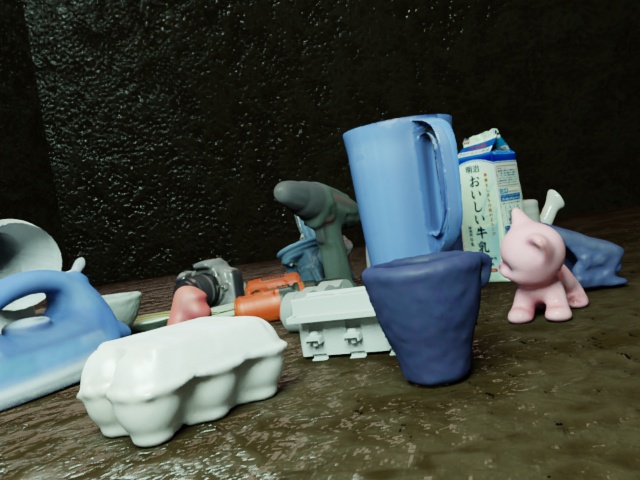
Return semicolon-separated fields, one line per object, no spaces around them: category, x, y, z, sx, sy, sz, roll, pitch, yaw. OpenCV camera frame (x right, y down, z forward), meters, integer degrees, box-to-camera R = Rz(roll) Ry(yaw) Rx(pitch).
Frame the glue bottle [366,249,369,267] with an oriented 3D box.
glue bottle;0.113;0.001;1.103;0.037;0.173;0.078;-10;2;-29

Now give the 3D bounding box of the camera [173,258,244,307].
camera;-0.249;0.095;1.180;0.142;0.101;0.137;-9;2;28

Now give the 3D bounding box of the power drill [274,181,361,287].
power drill;0.009;0.003;0.955;0.075;0.208;0.230;-8;2;28

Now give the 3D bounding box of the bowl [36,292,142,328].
bowl;-0.363;0.133;0.908;0.167;0.075;0.167;-9;1;1

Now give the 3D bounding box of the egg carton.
egg carton;-0.105;0.104;0.453;0.107;0.069;0.151;-8;2;43

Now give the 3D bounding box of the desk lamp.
desk lamp;-0.453;0.079;0.818;0.118;0.213;0.202;-11;2;-45

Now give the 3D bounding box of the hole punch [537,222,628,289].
hole punch;0.326;0.016;0.733;0.101;0.091;0.109;-9;1;6

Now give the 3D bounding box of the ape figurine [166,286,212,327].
ape figurine;-0.132;0.094;0.600;0.076;0.092;0.078;-9;2;16

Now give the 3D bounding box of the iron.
iron;-0.334;0.100;0.643;0.118;0.141;0.259;-9;1;17

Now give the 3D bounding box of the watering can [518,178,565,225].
watering can;0.363;-0.050;1.070;0.173;0.194;0.100;-10;2;-22

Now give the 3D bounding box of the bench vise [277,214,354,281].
bench vise;-0.005;-0.005;1.183;0.206;0.220;0.122;-8;2;35

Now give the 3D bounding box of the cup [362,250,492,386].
cup;0.094;0.059;0.446;0.118;0.095;0.091;-10;2;-31

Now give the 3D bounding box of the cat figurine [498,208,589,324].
cat figurine;0.226;0.022;0.593;0.067;0.118;0.128;-8;2;35
